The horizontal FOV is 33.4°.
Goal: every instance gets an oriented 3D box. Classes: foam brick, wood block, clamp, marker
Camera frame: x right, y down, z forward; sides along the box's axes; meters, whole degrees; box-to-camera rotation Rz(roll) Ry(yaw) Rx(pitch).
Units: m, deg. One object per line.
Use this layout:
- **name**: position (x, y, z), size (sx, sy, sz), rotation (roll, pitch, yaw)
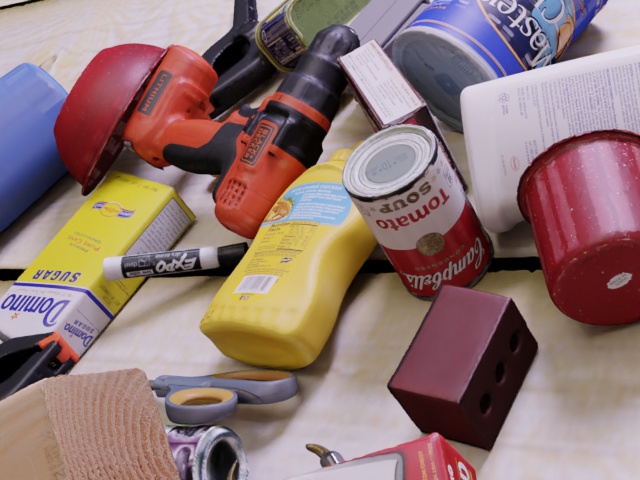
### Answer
- **foam brick**: position (0.086, 0.074, 0.630), size (0.051, 0.053, 0.078), rotation (7, 55, 40)
- **wood block**: position (-0.196, 0.160, 0.660), size (0.206, 0.090, 0.090), rotation (-28, 74, 28)
- **clamp**: position (-0.264, 0.118, 0.805), size (0.171, 0.039, 0.120), rotation (-34, 41, -7)
- **marker**: position (-0.110, 0.017, 0.839), size (0.121, 0.020, 0.020), rotation (-7, 43, 8)
- **clamp**: position (-0.069, -0.198, 1.045), size (0.165, 0.036, 0.209), rotation (13, 58, 45)

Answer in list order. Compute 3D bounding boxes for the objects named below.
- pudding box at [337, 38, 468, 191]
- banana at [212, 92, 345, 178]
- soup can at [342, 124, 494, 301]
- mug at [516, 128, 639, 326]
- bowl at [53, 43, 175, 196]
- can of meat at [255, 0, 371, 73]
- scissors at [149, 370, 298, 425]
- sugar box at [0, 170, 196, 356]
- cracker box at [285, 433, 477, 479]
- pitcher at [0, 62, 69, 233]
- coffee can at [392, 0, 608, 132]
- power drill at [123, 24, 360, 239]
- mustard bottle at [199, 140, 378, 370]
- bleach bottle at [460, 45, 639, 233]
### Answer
- **pudding box**: position (0.060, -0.085, 0.788), size (0.039, 0.090, 0.113), rotation (-32, 38, 2)
- **banana**: position (-0.016, -0.121, 0.930), size (0.197, 0.037, 0.070), rotation (-44, 9, -16)
- **soup can**: position (0.065, -0.018, 0.703), size (0.069, 0.102, 0.068), rotation (-20, 40, 17)
- **mug**: position (0.180, -0.003, 0.626), size (0.117, 0.093, 0.081), rotation (4, 47, -8)
- **bowl**: position (-0.196, -0.122, 0.974), size (0.162, 0.055, 0.162), rotation (-58, 6, 9)
- **can of meat**: position (0.000, -0.204, 0.958), size (0.102, 0.057, 0.084), rotation (-44, 12, -16)
- **scissors**: position (-0.110, 0.107, 0.735), size (0.202, 0.016, 0.096), rotation (-6, 6, 30)
- **sugar box**: position (-0.194, 0.024, 0.896), size (0.093, 0.048, 0.176), rotation (16, 59, 44)
- **cracker box**: position (-0.014, 0.208, 0.527), size (0.214, 0.072, 0.164), rotation (-21, 54, 17)
- **pitcher**: position (-0.348, -0.066, 1.036), size (0.242, 0.149, 0.145), rotation (-43, 17, -16)
- **coffee can**: position (0.137, -0.162, 0.803), size (0.103, 0.102, 0.140), rotation (21, 63, 47)
- **power drill**: position (-0.067, -0.106, 0.872), size (0.188, 0.057, 0.184), rotation (24, 81, 45)
- **mustard bottle**: position (-0.005, 0.001, 0.769), size (0.096, 0.058, 0.191), rotation (-2, 48, 43)
- **bleach bottle**: position (0.220, -0.075, 0.671), size (0.251, 0.068, 0.102), rotation (-10, 83, 20)
